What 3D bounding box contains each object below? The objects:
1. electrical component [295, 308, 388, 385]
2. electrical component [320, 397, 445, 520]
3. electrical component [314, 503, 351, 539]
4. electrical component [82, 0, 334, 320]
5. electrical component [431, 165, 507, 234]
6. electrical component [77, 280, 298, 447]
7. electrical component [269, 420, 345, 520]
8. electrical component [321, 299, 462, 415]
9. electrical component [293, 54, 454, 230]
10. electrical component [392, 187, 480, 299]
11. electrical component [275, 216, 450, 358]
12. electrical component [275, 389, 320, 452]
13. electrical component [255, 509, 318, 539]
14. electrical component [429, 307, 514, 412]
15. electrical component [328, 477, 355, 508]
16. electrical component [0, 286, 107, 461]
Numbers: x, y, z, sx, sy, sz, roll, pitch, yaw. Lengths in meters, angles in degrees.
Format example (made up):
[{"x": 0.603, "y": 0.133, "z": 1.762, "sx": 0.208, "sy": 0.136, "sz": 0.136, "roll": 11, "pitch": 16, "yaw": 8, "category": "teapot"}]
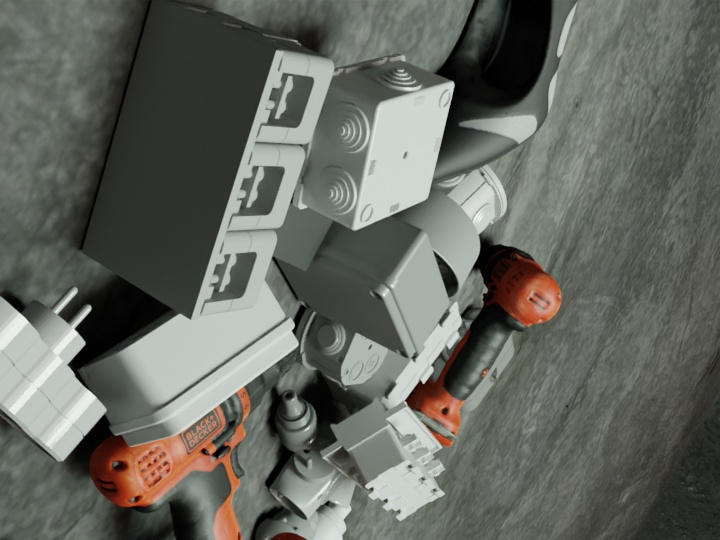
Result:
[{"x": -0.011, "y": 0.050, "z": 0.860, "sx": 0.080, "sy": 0.051, "sz": 0.080, "roll": -41, "pitch": 146, "yaw": -35, "category": "electrical component"}, {"x": 0.026, "y": 0.161, "z": 0.900, "sx": 0.079, "sy": 0.063, "sz": 0.121, "roll": -32, "pitch": 150, "yaw": 3, "category": "electrical component"}, {"x": -0.034, "y": 0.241, "z": 1.006, "sx": 0.062, "sy": 0.043, "sz": 0.043, "roll": -44, "pitch": 148, "yaw": -33, "category": "electrical component"}, {"x": -0.083, "y": -0.061, "z": 0.594, "sx": 0.062, "sy": 0.089, "sz": 0.150, "roll": -7, "pitch": 121, "yaw": -58, "category": "electrical component"}, {"x": 0.075, "y": -0.060, "z": 0.878, "sx": 0.051, "sy": 0.080, "sz": 0.080, "roll": -44, "pitch": 148, "yaw": -22, "category": "electrical component"}, {"x": -0.103, "y": 0.053, "z": 0.657, "sx": 0.113, "sy": 0.078, "sz": 0.057, "roll": -35, "pitch": 98, "yaw": -38, "category": "electrical component"}, {"x": -0.037, "y": 0.166, "z": 0.919, "sx": 0.077, "sy": 0.044, "sz": 0.079, "roll": -50, "pitch": 166, "yaw": -22, "category": "electrical component"}, {"x": 0.031, "y": 0.069, "z": 0.937, "sx": 0.121, "sy": 0.063, "sz": 0.078, "roll": -51, "pitch": 151, "yaw": -20, "category": "electrical component"}, {"x": 0.010, "y": -0.079, "z": 0.665, "sx": 0.100, "sy": 0.048, "sz": 0.099, "roll": -26, "pitch": 136, "yaw": -49, "category": "electrical component"}, {"x": 0.042, "y": -0.018, "z": 0.842, "sx": 0.064, "sy": 0.099, "sz": 0.099, "roll": -51, "pitch": 151, "yaw": -34, "category": "electrical component"}, {"x": 0.000, "y": 0.000, "z": 0.772, "sx": 0.056, "sy": 0.109, "sz": 0.108, "roll": -55, "pitch": 152, "yaw": -18, "category": "electrical component"}, {"x": -0.053, "y": 0.119, "z": 0.872, "sx": 0.035, "sy": 0.035, "sz": 0.061, "roll": -46, "pitch": 147, "yaw": -28, "category": "electrical component"}, {"x": -0.059, "y": 0.232, "z": 0.954, "sx": 0.062, "sy": 0.048, "sz": 0.048, "roll": -30, "pitch": 140, "yaw": -58, "category": "electrical component"}, {"x": 0.114, "y": 0.090, "z": 1.108, "sx": 0.095, "sy": 0.054, "sz": 0.059, "roll": -51, "pitch": 151, "yaw": -20, "category": "electrical component"}, {"x": -0.016, "y": 0.179, "z": 0.983, "sx": 0.065, "sy": 0.044, "sz": 0.044, "roll": -63, "pitch": 153, "yaw": -9, "category": "electrical component"}, {"x": -0.173, "y": 0.041, "z": 0.574, "sx": 0.073, "sy": 0.052, "sz": 0.138, "roll": -51, "pitch": 151, "yaw": -20, "category": "electrical component"}]
